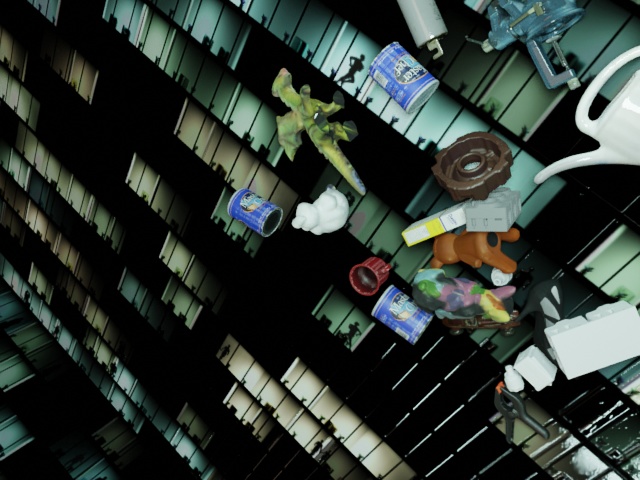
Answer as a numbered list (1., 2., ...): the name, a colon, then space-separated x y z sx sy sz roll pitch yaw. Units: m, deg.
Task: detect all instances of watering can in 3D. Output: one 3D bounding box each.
1. watering can: 0.607 -0.208 1.021 0.226 0.105 0.341 37 123 16

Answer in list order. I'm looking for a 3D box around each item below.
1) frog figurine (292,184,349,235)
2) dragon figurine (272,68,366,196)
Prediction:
1. frog figurine: 0.004 -0.072 1.432 0.123 0.162 0.135 42 125 10
2. dragon figurine: -0.026 -0.292 1.435 0.241 0.123 0.409 -15 97 54
